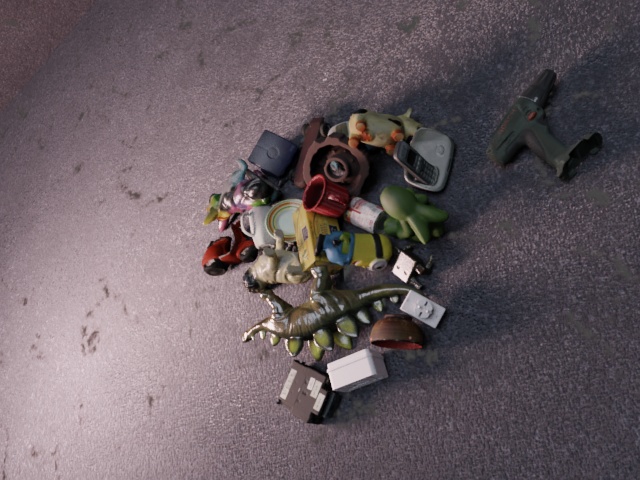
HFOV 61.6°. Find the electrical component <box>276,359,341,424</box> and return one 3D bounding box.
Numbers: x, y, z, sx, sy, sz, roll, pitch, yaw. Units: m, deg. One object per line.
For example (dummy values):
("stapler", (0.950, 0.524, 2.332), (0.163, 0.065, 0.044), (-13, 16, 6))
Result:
("electrical component", (-0.022, 0.351, 1.228), (0.134, 0.058, 0.115), (21, 85, 37))

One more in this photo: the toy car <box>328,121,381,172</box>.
("toy car", (0.074, -0.254, 1.387), (0.162, 0.102, 0.109), (-22, 61, 27))

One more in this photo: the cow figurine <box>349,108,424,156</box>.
("cow figurine", (0.164, -0.268, 1.300), (0.085, 0.195, 0.127), (110, 164, -45))

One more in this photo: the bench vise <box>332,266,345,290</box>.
("bench vise", (0.041, 0.044, 1.519), (0.129, 0.223, 0.240), (-8, 90, 16))

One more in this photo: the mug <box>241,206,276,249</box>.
("mug", (-0.158, -0.031, 1.449), (0.081, 0.109, 0.107), (-33, 60, 50))

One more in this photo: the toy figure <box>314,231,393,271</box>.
("toy figure", (0.079, 0.019, 1.236), (0.180, 0.082, 0.089), (12, 98, -6))

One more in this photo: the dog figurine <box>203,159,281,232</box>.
("dog figurine", (-0.234, -0.104, 1.531), (0.219, 0.108, 0.192), (-52, 55, 10))

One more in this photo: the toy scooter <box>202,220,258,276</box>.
("toy scooter", (-0.256, 0.018, 1.511), (0.184, 0.075, 0.135), (-21, 61, 22))

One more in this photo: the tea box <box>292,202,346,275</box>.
("tea box", (-0.003, -0.004, 1.327), (0.068, 0.098, 0.170), (-45, 49, 44))

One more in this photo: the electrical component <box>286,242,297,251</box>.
("electrical component", (-0.080, -0.010, 1.438), (0.063, 0.021, 0.094), (19, 82, 37))

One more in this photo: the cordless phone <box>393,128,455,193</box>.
("cordless phone", (0.222, -0.200, 1.214), (0.089, 0.184, 0.146), (7, 75, 40))

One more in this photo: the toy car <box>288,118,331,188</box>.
("toy car", (-0.024, -0.238, 1.476), (0.089, 0.053, 0.202), (7, 78, 46))

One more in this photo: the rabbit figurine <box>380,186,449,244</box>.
("rabbit figurine", (0.195, -0.052, 1.179), (0.159, 0.170, 0.121), (40, 96, 39))

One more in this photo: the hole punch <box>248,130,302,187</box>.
("hole punch", (-0.128, -0.239, 1.526), (0.116, 0.092, 0.142), (26, 83, 34))

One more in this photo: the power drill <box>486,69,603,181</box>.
("power drill", (0.478, -0.233, 1.125), (0.232, 0.086, 0.207), (-50, 56, 8))

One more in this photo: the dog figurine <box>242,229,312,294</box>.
("dog figurine", (-0.101, 0.090, 1.384), (0.172, 0.121, 0.190), (36, 133, 5))

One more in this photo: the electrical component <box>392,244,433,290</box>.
("electrical component", (0.207, 0.055, 1.210), (0.102, 0.045, 0.078), (34, 119, 41))

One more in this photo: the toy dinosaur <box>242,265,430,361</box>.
("toy dinosaur", (0.014, 0.167, 1.257), (0.472, 0.105, 0.198), (-25, 66, 17))

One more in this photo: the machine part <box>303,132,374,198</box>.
("machine part", (0.045, -0.181, 1.344), (0.179, 0.179, 0.056), (-17, 18, 27))
